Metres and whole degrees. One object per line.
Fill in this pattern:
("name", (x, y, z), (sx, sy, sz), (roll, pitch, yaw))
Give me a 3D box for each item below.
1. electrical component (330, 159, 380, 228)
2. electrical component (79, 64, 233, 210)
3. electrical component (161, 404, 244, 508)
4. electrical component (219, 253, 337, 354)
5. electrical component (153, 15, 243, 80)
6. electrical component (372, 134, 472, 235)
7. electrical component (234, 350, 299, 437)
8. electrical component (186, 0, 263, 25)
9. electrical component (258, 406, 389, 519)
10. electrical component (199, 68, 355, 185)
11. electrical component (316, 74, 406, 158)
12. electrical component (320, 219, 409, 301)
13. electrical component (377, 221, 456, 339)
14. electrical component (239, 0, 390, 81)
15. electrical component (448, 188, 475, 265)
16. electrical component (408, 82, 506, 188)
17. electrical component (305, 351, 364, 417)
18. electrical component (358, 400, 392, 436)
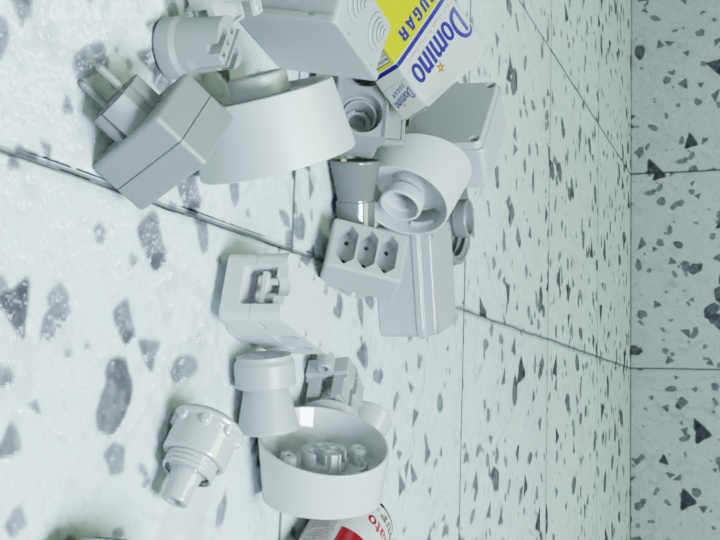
("electrical component", (-0.004, -0.064, 0.949), (0.044, 0.044, 0.065), (-25, 117, -67))
("electrical component", (-0.127, -0.086, 0.620), (0.077, 0.066, 0.047), (44, 42, -21))
("electrical component", (-0.106, 0.119, 0.683), (0.062, 0.048, 0.048), (-68, 149, -32))
("electrical component", (-0.062, 0.026, 0.779), (0.089, 0.056, 0.050), (45, 48, -60))
("electrical component", (-0.104, -0.145, 0.694), (0.040, 0.046, 0.040), (-1, 90, -68))
("electrical component", (0.048, -0.081, 1.004), (0.064, 0.099, 0.099), (-66, 148, -35))
("electrical component", (-0.068, 0.089, 0.777), (0.045, 0.045, 0.055), (-15, 103, -68))
("electrical component", (-0.086, -0.204, 0.719), (0.042, 0.064, 0.081), (-58, 141, -55))
("electrical component", (-0.028, 0.146, 0.808), (0.099, 0.099, 0.064), (-17, 111, -68))
("electrical component", (-0.062, -0.101, 0.722), (0.108, 0.108, 0.060), (-43, 123, -62))
("electrical component", (0.001, -0.163, 0.924), (0.063, 0.079, 0.121), (121, -25, -74))
("electrical component", (0.000, 0.000, 0.934), (0.076, 0.066, 0.047), (111, -8, -61))
("electrical component", (0.057, 0.008, 1.075), (0.078, 0.057, 0.113), (-22, 110, -67))
("electrical component", (-0.033, -0.188, 0.806), (0.100, 0.100, 0.048), (42, 64, -62))
("electrical component", (0.089, -0.055, 1.153), (0.108, 0.060, 0.108), (-1, 90, -69))
("electrical component", (0.084, -0.135, 1.082), (0.108, 0.109, 0.056), (-69, 152, -43))
("electrical component", (-0.023, 0.108, 0.889), (0.066, 0.048, 0.055), (67, 23, -43))
("electrical component", (0.000, 0.149, 0.943), (0.055, 0.045, 0.045), (-67, 148, -45))
